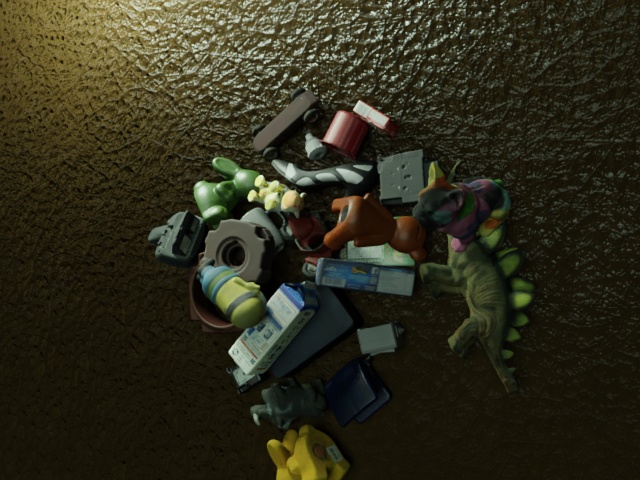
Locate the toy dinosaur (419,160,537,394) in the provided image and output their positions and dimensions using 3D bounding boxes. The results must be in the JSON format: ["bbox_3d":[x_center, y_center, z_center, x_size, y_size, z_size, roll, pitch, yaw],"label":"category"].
[{"bbox_3d":[0.307,0.066,1.063,0.199,0.105,0.471,-23,71,13],"label":"toy dinosaur"}]

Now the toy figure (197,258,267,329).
[{"bbox_3d":[-0.189,0.115,1.128,0.180,0.082,0.089,33,69,22],"label":"toy figure"}]

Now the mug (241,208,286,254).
[{"bbox_3d":[-0.126,-0.019,1.279,0.109,0.080,0.107,-37,74,-21],"label":"mug"}]

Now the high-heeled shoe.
[{"bbox_3d":[0.009,-0.167,1.230,0.249,0.086,0.145,35,92,22],"label":"high-heeled shoe"}]

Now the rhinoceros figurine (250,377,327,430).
[{"bbox_3d":[-0.071,0.369,1.214,0.190,0.073,0.112,-14,83,25],"label":"rhinoceros figurine"}]

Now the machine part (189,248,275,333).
[{"bbox_3d":[-0.215,0.121,1.293,0.202,0.087,0.201,-8,82,22],"label":"machine part"}]

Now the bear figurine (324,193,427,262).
[{"bbox_3d":[0.127,-0.022,1.126,0.132,0.196,0.120,-25,51,63],"label":"bear figurine"}]

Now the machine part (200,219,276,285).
[{"bbox_3d":[-0.185,0.037,1.212,0.180,0.056,0.179,-3,83,22],"label":"machine part"}]

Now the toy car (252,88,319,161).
[{"bbox_3d":[-0.081,-0.277,1.290,0.202,0.053,0.089,-39,61,20],"label":"toy car"}]

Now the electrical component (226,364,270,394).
[{"bbox_3d":[-0.157,0.303,1.270,0.119,0.047,0.075,-40,71,15],"label":"electrical component"}]

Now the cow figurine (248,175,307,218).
[{"bbox_3d":[-0.082,-0.090,1.225,0.168,0.098,0.068,25,94,48],"label":"cow figurine"}]

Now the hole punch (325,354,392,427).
[{"bbox_3d":[0.073,0.324,1.147,0.142,0.092,0.116,-47,66,17],"label":"hole punch"}]

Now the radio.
[{"bbox_3d":[-0.030,0.199,1.212,0.229,0.073,0.131,-38,70,14],"label":"radio"}]

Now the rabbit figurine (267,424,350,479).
[{"bbox_3d":[-0.047,0.495,1.171,0.162,0.122,0.173,45,122,24],"label":"rabbit figurine"}]

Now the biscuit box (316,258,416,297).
[{"bbox_3d":[0.093,0.078,1.126,0.203,0.063,0.059,8,89,-5],"label":"biscuit box"}]

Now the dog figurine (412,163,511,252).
[{"bbox_3d":[0.256,-0.074,0.965,0.191,0.219,0.108,-35,63,1],"label":"dog figurine"}]

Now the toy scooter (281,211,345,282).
[{"bbox_3d":[-0.002,-0.004,1.207,0.135,0.075,0.184,-37,54,9],"label":"toy scooter"}]

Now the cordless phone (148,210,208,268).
[{"bbox_3d":[-0.387,0.005,1.368,0.184,0.088,0.146,-10,51,32],"label":"cordless phone"}]

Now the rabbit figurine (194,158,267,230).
[{"bbox_3d":[-0.213,-0.119,1.319,0.170,0.121,0.159,-26,67,1],"label":"rabbit figurine"}]

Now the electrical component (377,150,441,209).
[{"bbox_3d":[0.193,-0.130,1.153,0.134,0.058,0.115,-7,84,24],"label":"electrical component"}]
